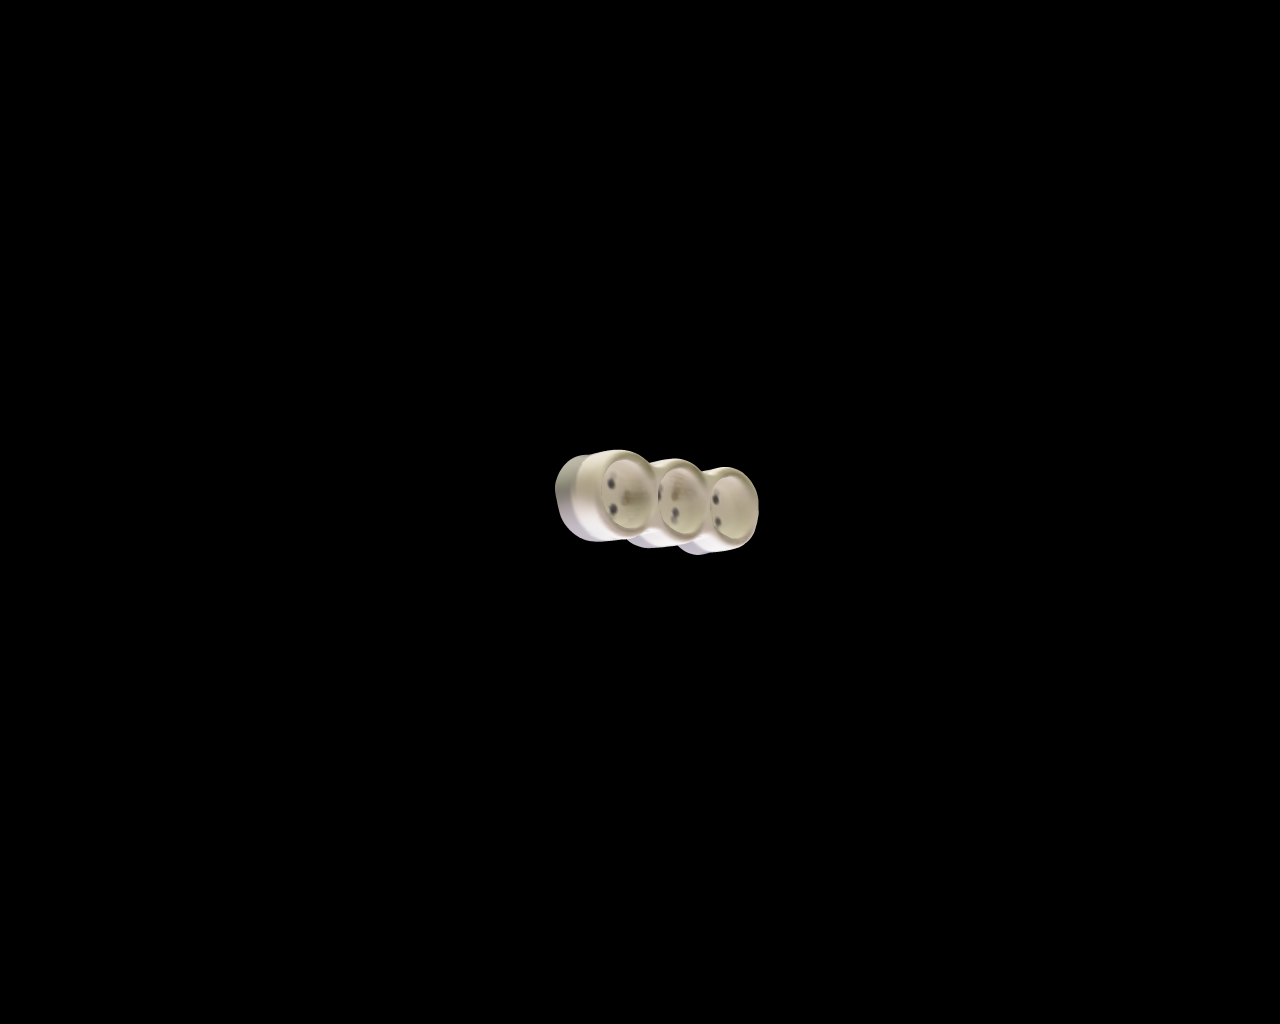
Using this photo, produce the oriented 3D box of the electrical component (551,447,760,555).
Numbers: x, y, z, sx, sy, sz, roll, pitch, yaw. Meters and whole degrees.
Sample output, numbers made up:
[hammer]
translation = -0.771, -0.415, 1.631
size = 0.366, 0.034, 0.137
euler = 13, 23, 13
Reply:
[electrical component]
translation = 0.001, -0.003, 0.650
size = 0.138, 0.052, 0.073
euler = 8, -11, -43
